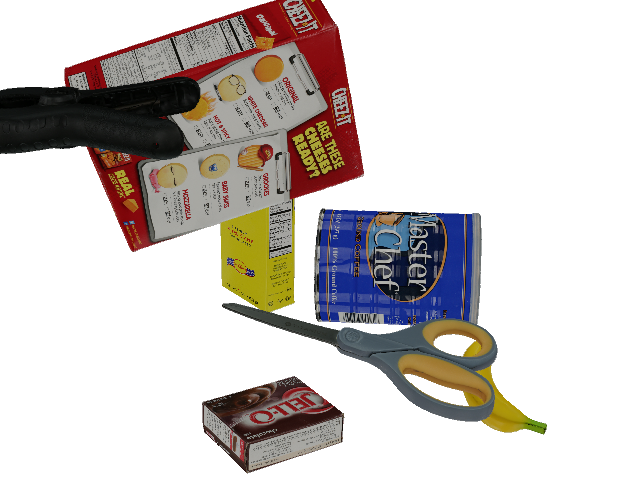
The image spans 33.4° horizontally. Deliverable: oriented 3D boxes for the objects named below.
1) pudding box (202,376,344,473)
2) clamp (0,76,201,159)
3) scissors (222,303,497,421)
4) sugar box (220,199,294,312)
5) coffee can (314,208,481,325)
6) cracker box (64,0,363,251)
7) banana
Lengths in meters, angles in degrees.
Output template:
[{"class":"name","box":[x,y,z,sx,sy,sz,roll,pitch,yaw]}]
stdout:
[{"class":"pudding box","box":[-0.047,0.178,1.047,0.113,0.039,0.090,-14,25,-31]},{"class":"clamp","box":[-0.159,-0.083,0.700,0.171,0.039,0.120,4,18,7]},{"class":"scissors","box":[0.038,0.065,0.758,0.202,0.016,0.096,26,42,22]},{"class":"sugar box","box":[-0.069,-0.021,1.145,0.048,0.176,0.093,-18,28,-34]},{"class":"coffee can","box":[0.069,0.025,0.946,0.140,0.103,0.102,2,0,6]},{"class":"cracker box","box":[-0.083,-0.097,0.881,0.213,0.072,0.164,-19,-42,-6]},{"class":"banana","box":[0.197,0.169,1.244,0.069,0.037,0.198,10,25,-15]}]
